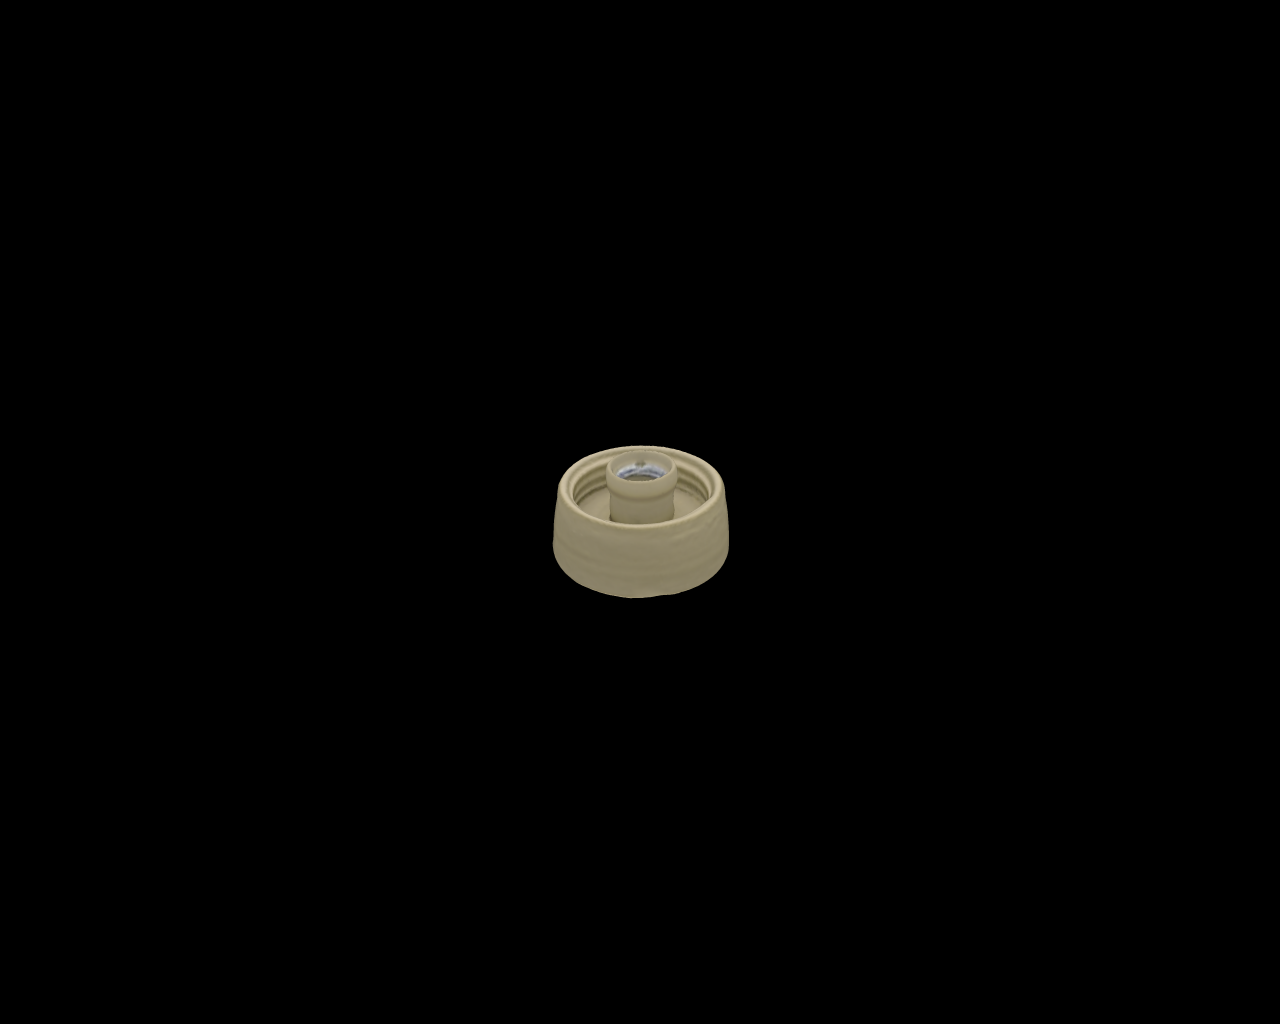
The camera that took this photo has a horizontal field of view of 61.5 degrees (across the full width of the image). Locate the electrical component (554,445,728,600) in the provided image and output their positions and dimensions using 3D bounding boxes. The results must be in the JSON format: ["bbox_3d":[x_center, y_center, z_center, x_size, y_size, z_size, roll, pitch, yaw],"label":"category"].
[{"bbox_3d":[0.001,-0.003,0.650,0.108,0.060,0.108,0,31,0],"label":"electrical component"}]
